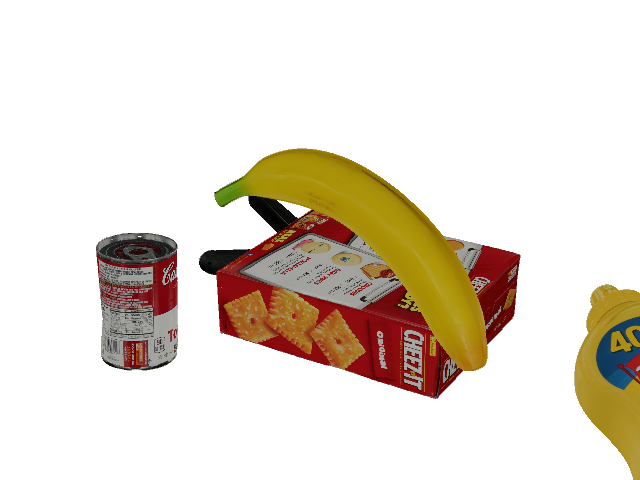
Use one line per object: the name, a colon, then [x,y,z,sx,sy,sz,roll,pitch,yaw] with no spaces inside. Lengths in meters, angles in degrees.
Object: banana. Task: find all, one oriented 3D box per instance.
banana: [0.031,-0.002,0.649,0.198,0.070,0.037,34,22,13]

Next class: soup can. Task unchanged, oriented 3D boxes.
soup can: [-0.156,0.052,0.914,0.068,0.102,0.068,2,19,-1]

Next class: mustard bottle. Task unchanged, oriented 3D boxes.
mustard bottle: [0.198,0.088,0.599,0.096,0.058,0.192,-10,35,-7]

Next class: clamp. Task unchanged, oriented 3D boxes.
clamp: [-0.016,0.020,1.132,0.210,0.036,0.164,24,35,13]

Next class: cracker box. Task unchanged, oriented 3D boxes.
cracker box: [0.043,0.048,0.929,0.214,0.072,0.163,14,29,29]
